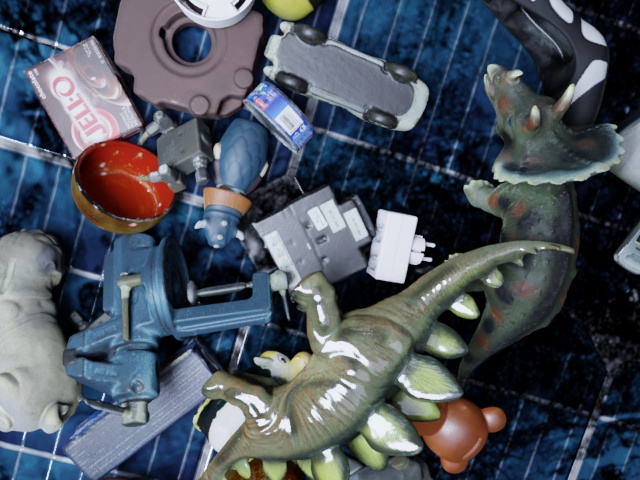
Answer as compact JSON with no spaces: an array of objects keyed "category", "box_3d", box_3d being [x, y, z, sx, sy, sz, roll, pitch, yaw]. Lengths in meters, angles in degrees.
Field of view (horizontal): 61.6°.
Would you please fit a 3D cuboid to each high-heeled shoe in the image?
[{"category":"high-heeled shoe","box_3d":[0.251,-0.228,0.640,0.145,0.086,0.248,-4,91,-3]}]

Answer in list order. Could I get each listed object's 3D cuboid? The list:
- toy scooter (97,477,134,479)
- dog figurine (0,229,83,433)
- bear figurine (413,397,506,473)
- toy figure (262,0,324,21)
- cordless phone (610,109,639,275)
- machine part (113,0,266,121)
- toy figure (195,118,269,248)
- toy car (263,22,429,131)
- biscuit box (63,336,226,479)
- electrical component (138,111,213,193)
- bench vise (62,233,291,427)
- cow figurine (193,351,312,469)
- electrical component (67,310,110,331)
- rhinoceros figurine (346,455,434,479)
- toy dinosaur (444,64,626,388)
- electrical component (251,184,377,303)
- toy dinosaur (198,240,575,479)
[{"category":"toy scooter","box_3d":[-0.224,0.343,0.657,0.135,0.075,0.183,-4,134,-17]},{"category":"dog figurine","box_3d":[-0.313,0.094,0.592,0.173,0.121,0.190,18,98,24]},{"category":"bear figurine","box_3d":[0.125,0.199,0.676,0.195,0.132,0.120,28,105,-27]},{"category":"toy figure","box_3d":[0.009,-0.324,0.609,0.180,0.082,0.089,-31,97,-3]},{"category":"cordless phone","box_3d":[0.403,-0.060,0.672,0.146,0.089,0.184,30,98,-8]},{"category":"machine part","box_3d":[-0.148,-0.227,0.621,0.179,0.056,0.179,0,96,-4]},{"category":"toy figure","box_3d":[-0.102,-0.064,0.633,0.064,0.057,0.154,16,83,7]},{"category":"toy car","box_3d":[0.031,-0.192,0.640,0.202,0.056,0.073,21,101,-5]},{"category":"biscuit box","box_3d":[-0.216,0.207,0.665,0.203,0.059,0.062,-37,100,0]},{"category":"electrical component","box_3d":[-0.166,-0.101,0.615,0.078,0.045,0.102,-19,62,24]},{"category":"bench vise","box_3d":[-0.152,0.084,0.595,0.241,0.224,0.128,-9,141,-1]},{"category":"cow figurine","box_3d":[-0.080,0.191,0.670,0.098,0.068,0.167,37,92,17]},{"category":"electrical component","box_3d":[-0.266,0.115,0.669,0.063,0.021,0.094,-41,97,1]},{"category":"rhinoceros figurine","box_3d":[0.055,0.336,0.701,0.190,0.073,0.112,-31,109,-2]},{"category":"toy dinosaur","box_3d":[0.233,0.014,0.612,0.131,0.192,0.404,4,95,-3]},{"category":"electrical component","box_3d":[-0.001,-0.002,0.658,0.134,0.058,0.114,-25,100,-2]},{"category":"toy dinosaur","box_3d":[0.039,0.131,0.564,0.471,0.105,0.199,-46,76,9]}]
